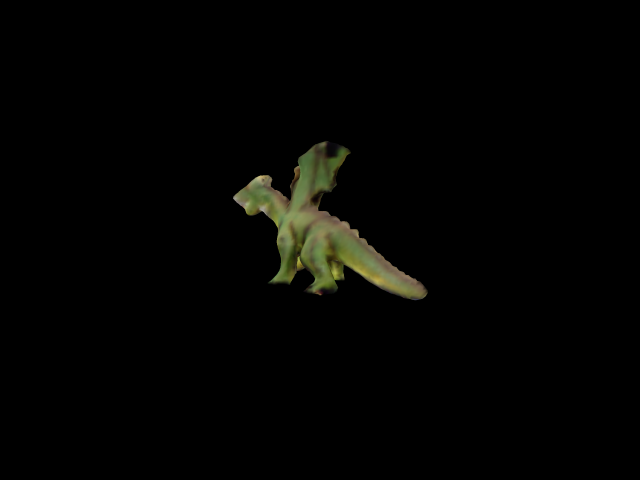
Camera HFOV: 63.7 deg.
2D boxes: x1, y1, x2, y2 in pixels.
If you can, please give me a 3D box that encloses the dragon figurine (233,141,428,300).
[{"bbox_3d":[0.003,-0.043,0.850,0.410,0.242,0.122,4,4,40],"label":"dragon figurine"}]
